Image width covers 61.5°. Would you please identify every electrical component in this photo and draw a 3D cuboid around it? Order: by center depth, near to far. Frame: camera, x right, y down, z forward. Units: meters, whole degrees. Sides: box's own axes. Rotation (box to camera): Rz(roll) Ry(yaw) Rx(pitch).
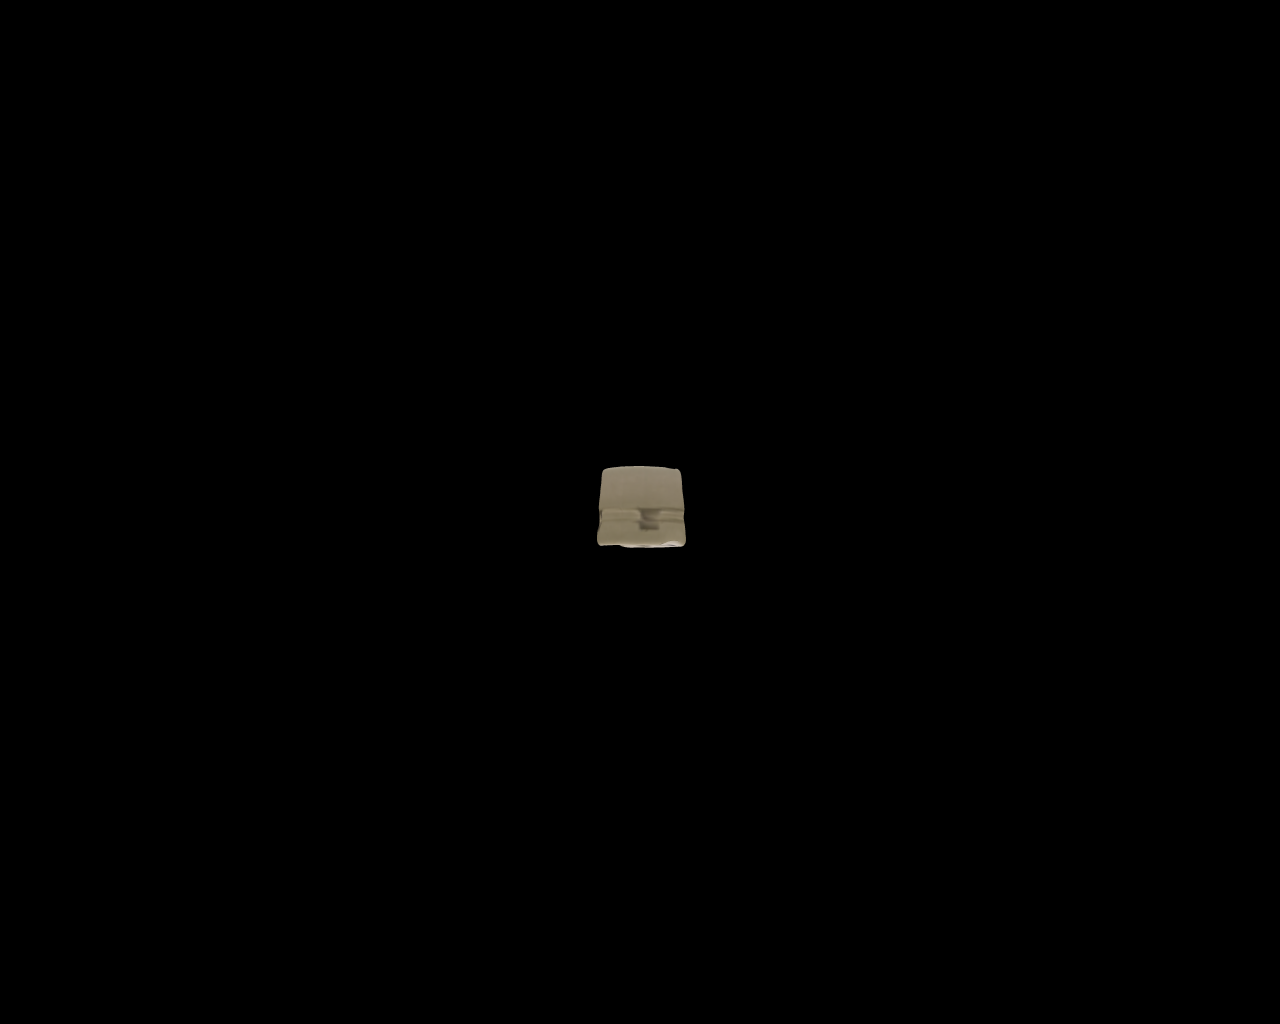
[{"bbox_3d":[0.001,-0.003,0.650,0.055,0.047,0.055,0,-4,0],"label":"electrical component"}]
